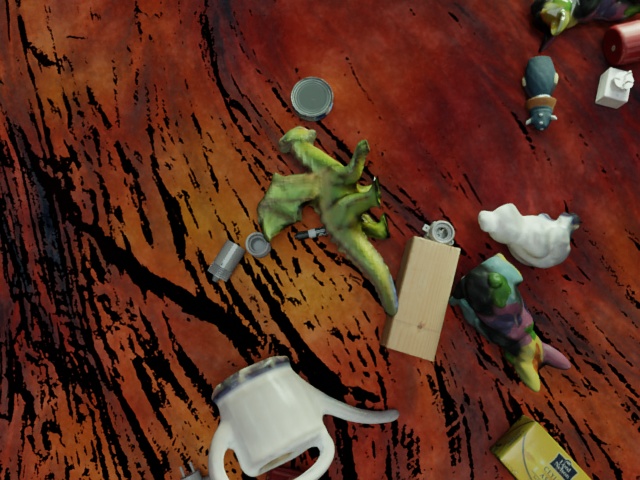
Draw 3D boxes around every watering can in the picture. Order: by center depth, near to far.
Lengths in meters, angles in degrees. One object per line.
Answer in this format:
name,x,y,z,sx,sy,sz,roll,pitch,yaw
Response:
watering can,-0.043,0.305,0.907,0.350,0.228,0.101,-18,-29,-30

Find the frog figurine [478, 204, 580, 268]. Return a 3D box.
frog figurine,0.373,-0.005,0.950,0.160,0.121,0.139,-3,19,-19

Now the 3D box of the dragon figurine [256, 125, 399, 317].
dragon figurine,0.003,-0.049,0.971,0.242,0.417,0.120,-9,-21,7
